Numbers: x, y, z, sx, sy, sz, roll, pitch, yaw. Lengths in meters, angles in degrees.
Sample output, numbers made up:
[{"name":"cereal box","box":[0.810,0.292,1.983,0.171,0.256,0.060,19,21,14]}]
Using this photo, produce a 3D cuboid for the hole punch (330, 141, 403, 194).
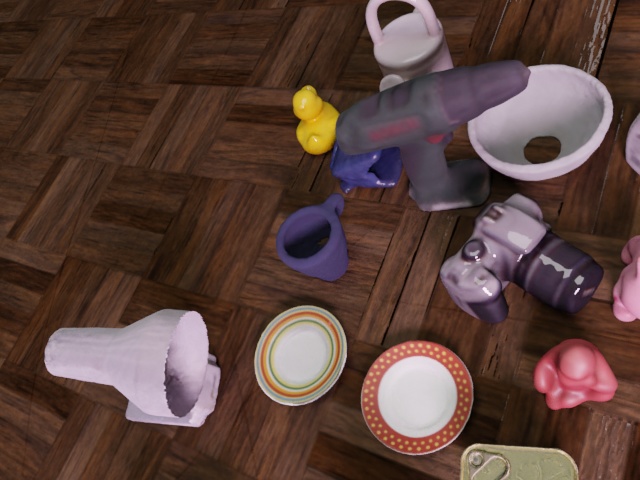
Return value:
[{"name":"hole punch","box":[0.062,-0.133,0.819,0.100,0.091,0.109,1,63,27]}]

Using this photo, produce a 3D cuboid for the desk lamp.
[{"name":"desk lamp","box":[-0.209,0.162,0.702,0.202,0.214,0.118,-5,60,24]}]

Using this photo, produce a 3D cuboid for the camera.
[{"name":"camera","box":[0.226,0.030,0.637,0.143,0.101,0.136,-48,53,-6]}]

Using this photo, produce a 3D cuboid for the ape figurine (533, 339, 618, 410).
[{"name":"ape figurine","box":[0.254,0.129,0.570,0.077,0.092,0.076,20,72,34]}]

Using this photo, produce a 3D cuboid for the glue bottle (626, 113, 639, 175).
[{"name":"glue bottle","box":[0.366,-0.121,0.611,0.037,0.174,0.078,-33,53,6]}]

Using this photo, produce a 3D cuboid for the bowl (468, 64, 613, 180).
[{"name":"bowl","box":[0.277,-0.136,0.726,0.167,0.075,0.167,-12,57,20]}]

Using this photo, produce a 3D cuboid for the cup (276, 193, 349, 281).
[{"name":"cup","box":[0.007,0.003,0.764,0.091,0.095,0.118,24,74,35]}]

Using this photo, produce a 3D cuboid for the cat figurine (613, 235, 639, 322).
[{"name":"cat figurine","box":[0.332,0.034,0.571,0.067,0.118,0.128,6,65,29]}]

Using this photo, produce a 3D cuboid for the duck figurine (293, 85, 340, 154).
[{"name":"duck figurine","box":[-0.013,-0.194,0.895,0.077,0.086,0.104,-13,57,19]}]

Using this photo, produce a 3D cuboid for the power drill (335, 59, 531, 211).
[{"name":"power drill","box":[0.145,-0.121,0.698,0.229,0.209,0.075,-6,60,23]}]

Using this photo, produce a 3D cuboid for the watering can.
[{"name":"watering can","box":[0.127,-0.263,0.799,0.100,0.195,0.173,-16,56,17]}]
